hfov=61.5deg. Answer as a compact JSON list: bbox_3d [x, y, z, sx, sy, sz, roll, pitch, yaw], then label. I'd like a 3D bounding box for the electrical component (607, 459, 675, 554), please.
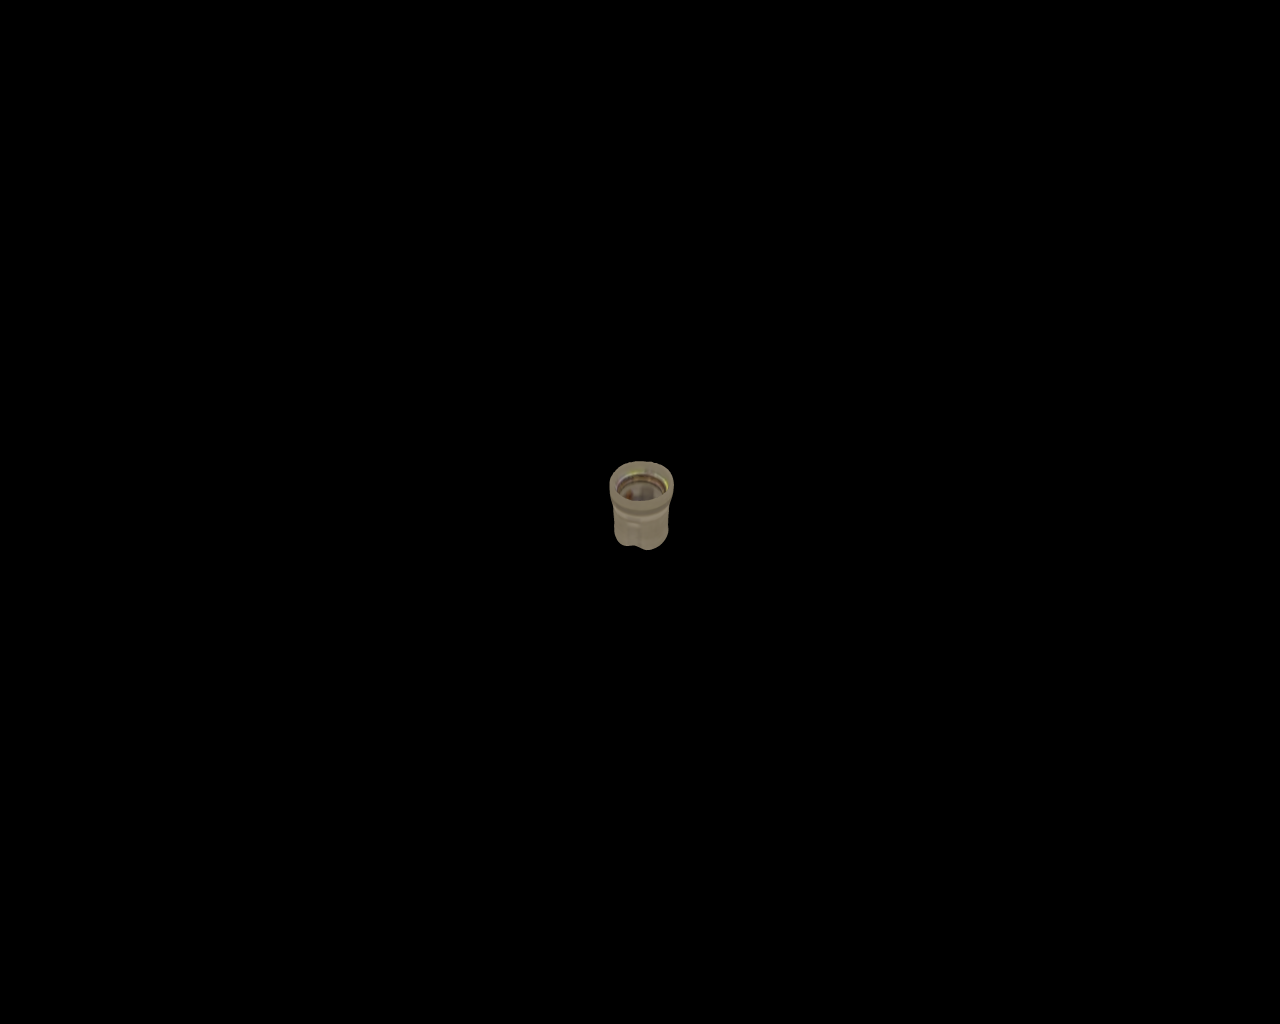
[{"bbox_3d":[0.001,-0.003,0.650,0.040,0.046,0.040,0,42,0],"label":"electrical component"}]
